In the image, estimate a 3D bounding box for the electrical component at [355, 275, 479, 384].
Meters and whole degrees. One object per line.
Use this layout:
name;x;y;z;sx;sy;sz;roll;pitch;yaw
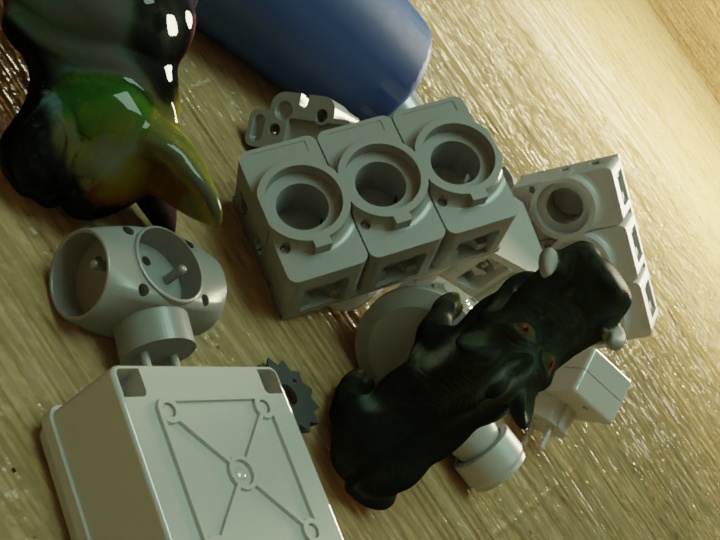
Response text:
electrical component;0.041;0.045;0.683;0.080;0.080;0.051;53;22;-2

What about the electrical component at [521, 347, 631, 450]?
electrical component;0.143;0.099;0.798;0.047;0.083;0.075;41;68;-25

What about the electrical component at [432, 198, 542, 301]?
electrical component;0.075;-0.028;0.836;0.150;0.062;0.089;25;40;-44

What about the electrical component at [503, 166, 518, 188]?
electrical component;0.117;-0.057;0.955;0.077;0.043;0.079;37;32;-30

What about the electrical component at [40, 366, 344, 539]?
electrical component;-0.070;0.100;0.469;0.109;0.056;0.108;8;52;-55

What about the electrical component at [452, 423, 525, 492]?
electrical component;0.075;0.110;0.699;0.055;0.045;0.045;52;27;-6

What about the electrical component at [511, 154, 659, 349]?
electrical component;0.193;-0.013;0.925;0.062;0.089;0.150;-40;116;-62

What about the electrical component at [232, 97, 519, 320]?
electrical component;0.009;-0.041;0.655;0.150;0.061;0.089;-17;68;-18

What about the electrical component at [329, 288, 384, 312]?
electrical component;0.000;0.000;0.709;0.040;0.040;0.078;55;27;1

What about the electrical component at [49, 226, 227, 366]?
electrical component;-0.102;0.023;0.519;0.077;0.044;0.079;13;51;-52

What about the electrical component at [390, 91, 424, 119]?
electrical component;0.032;-0.133;0.907;0.081;0.043;0.043;54;27;0

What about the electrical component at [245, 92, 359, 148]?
electrical component;-0.029;-0.087;0.732;0.057;0.078;0.058;15;86;-64
